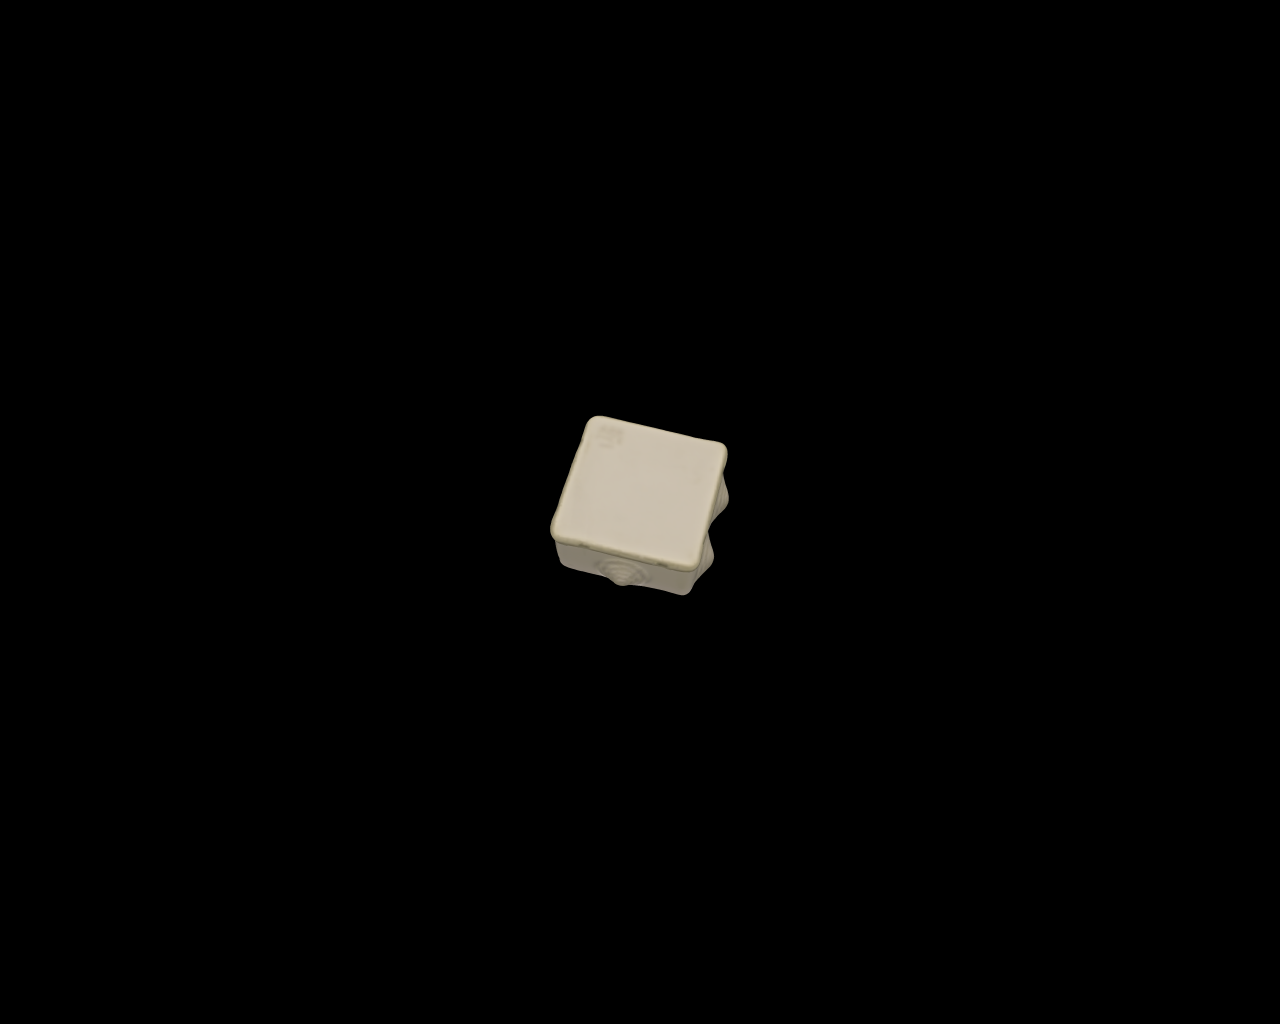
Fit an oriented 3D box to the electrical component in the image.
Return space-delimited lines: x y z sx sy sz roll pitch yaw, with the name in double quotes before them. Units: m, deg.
"electrical component" 0.001 -0.003 0.650 0.100 0.100 0.048 13 -28 7
